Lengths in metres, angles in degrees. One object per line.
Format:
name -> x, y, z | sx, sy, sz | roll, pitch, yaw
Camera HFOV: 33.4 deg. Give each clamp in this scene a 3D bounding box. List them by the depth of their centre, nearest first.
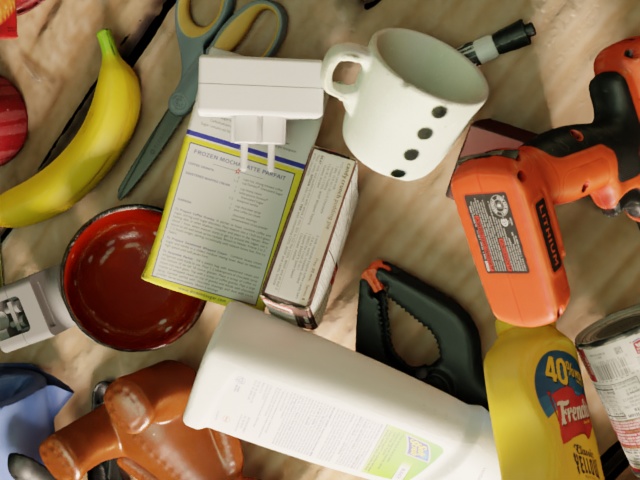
clamp -> 0.081, 0.116, 0.796 | 0.165, 0.036, 0.210 | -35, 93, 20
clamp -> -0.190, 0.213, 0.863 | 0.039, 0.120, 0.171 | -4, 103, 39

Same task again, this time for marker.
marker -> 0.094, -0.125, 0.754 | 0.121, 0.020, 0.020 | -21, 94, 20

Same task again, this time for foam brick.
foam brick -> 0.124, -0.050, 0.728 | 0.051, 0.078, 0.053 | 21, 106, 14

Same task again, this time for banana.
banana -> -0.197, -0.070, 0.851 | 0.070, 0.037, 0.198 | 47, 110, 22

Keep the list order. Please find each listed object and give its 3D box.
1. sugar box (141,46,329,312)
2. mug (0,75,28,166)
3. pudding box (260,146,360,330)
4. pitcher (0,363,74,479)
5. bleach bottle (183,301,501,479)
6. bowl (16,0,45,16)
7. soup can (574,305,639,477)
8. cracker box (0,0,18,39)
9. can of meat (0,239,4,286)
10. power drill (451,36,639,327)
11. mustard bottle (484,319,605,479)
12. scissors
sugar box -> -0.061, -0.042, 0.777 | 0.093, 0.048, 0.176 | 17, 90, -7
mug -> -0.297, -0.098, 0.851 | 0.117, 0.081, 0.093 | 26, 107, 11
pudding box -> -0.005, 0.001, 0.751 | 0.039, 0.090, 0.113 | 15, 78, 7
pitcher -> -0.283, 0.235, 0.885 | 0.149, 0.144, 0.243 | -1, 103, 26
bleach bottle -> 0.035, 0.132, 0.756 | 0.251, 0.068, 0.103 | 22, 135, 0
bowl -> -0.271, -0.253, 0.826 | 0.162, 0.055, 0.162 | 4, 102, 17
soup can -> 0.225, 0.102, 0.731 | 0.069, 0.068, 0.102 | -25, 92, 20
cracker box -> -0.310, -0.252, 0.771 | 0.164, 0.072, 0.214 | 2, 100, 17
can of meat -> -0.309, 0.027, 0.878 | 0.057, 0.083, 0.102 | 2, 101, 17
power drill -> 0.176, -0.018, 0.671 | 0.057, 0.187, 0.184 | -7, 107, 54
mustard bottle -> 0.148, 0.121, 0.706 | 0.058, 0.096, 0.191 | -24, 59, 33
scissors -> -0.112, -0.126, 0.821 | 0.202, 0.016, 0.096 | -37, 86, 20
